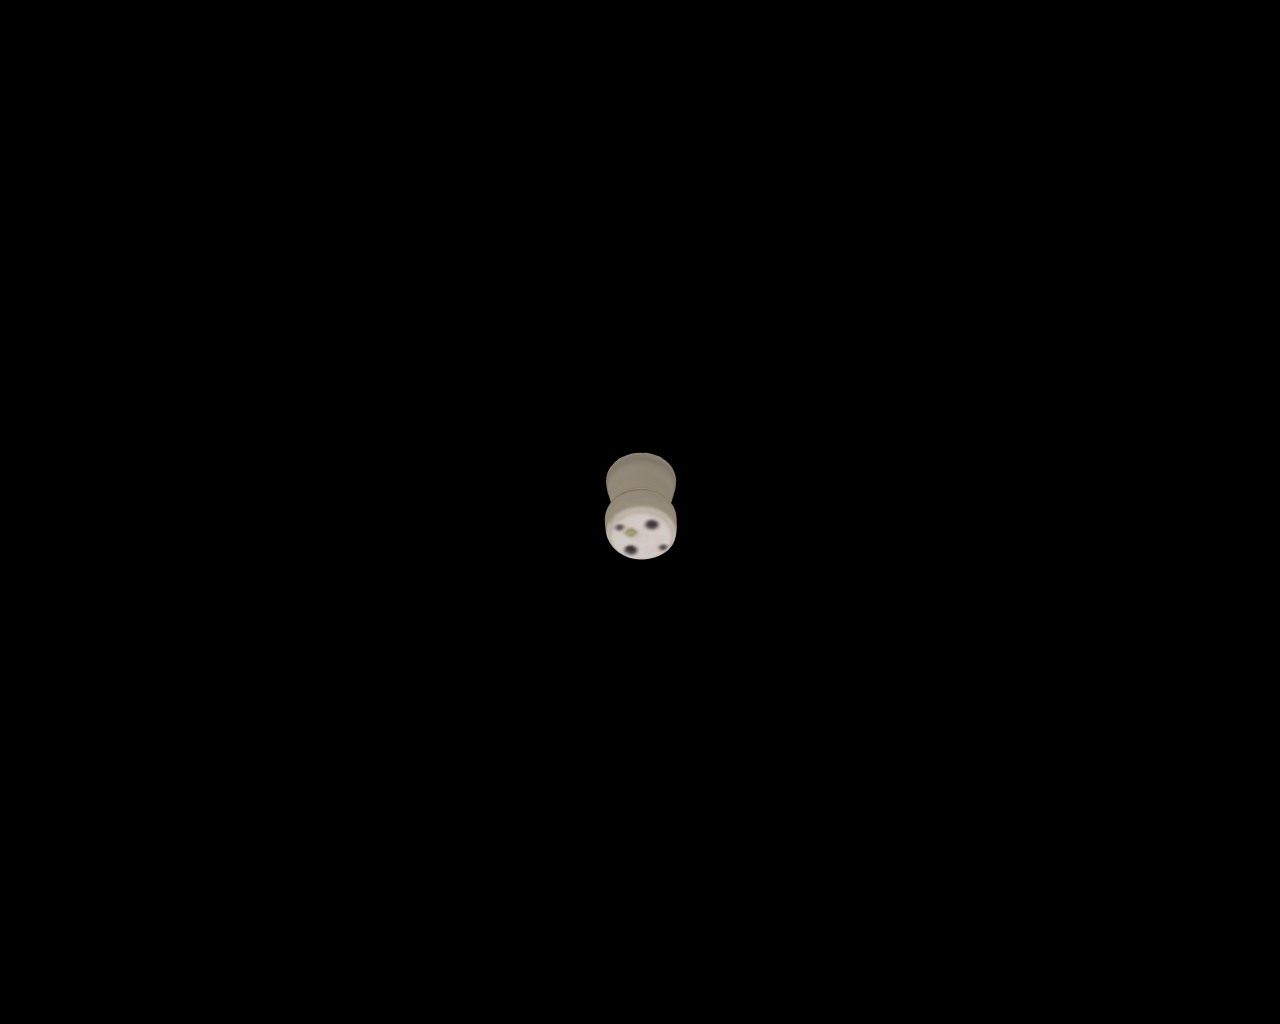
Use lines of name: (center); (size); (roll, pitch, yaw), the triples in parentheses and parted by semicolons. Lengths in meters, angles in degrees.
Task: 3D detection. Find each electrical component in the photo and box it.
electrical component: (0.001, -0.003, 0.650); (0.045, 0.044, 0.055); (0, 40, 0)
